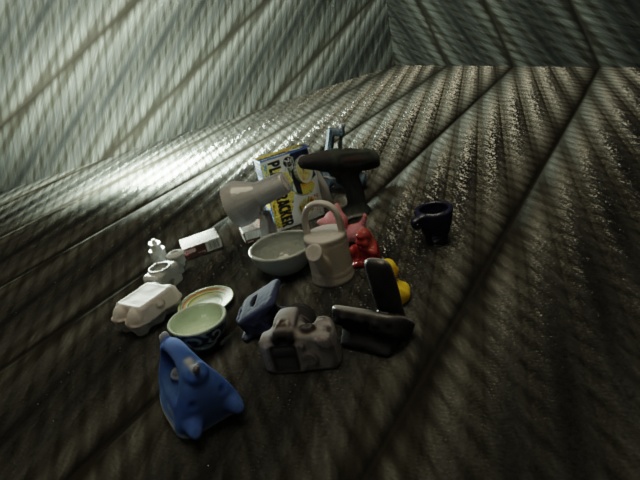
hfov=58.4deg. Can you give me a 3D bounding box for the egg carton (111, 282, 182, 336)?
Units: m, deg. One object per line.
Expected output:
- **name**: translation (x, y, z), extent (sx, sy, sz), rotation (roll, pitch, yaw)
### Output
- **egg carton**: translation (-0.393, 0.155, 1.307), extent (0.107, 0.069, 0.151), rotation (5, 29, 33)

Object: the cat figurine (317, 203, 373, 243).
- **cat figurine**: translation (0.063, -0.037, 1.448), extent (0.127, 0.118, 0.067), rotation (-6, 25, 14)

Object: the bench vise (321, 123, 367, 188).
- **bench vise**: translation (0.032, -0.251, 1.806), extent (0.207, 0.220, 0.121), rotation (-13, 24, 0)

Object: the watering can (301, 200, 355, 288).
- **watering can**: translation (0.014, 0.004, 1.289), extent (0.101, 0.194, 0.172), rotation (-13, 24, -1)

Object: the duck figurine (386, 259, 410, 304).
- **duck figurine**: translation (0.144, 0.083, 1.189), extent (0.077, 0.086, 0.104), rotation (-16, 24, -8)

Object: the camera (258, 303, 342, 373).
- **camera**: translation (-0.033, 0.168, 1.070), extent (0.143, 0.101, 0.137), rotation (-7, 25, 12)

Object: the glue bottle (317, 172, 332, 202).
- **glue bottle**: translation (-0.017, -0.179, 1.729), extent (0.078, 0.173, 0.037), rotation (-7, 25, 13)

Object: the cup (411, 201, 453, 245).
- **cup**: translation (0.266, -0.031, 1.367), extent (0.118, 0.095, 0.091), rotation (-26, 28, -28)

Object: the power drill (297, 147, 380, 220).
- **power drill**: translation (0.065, -0.163, 1.612), extent (0.230, 0.209, 0.075), rotation (-18, 25, -12)

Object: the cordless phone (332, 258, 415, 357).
- **cordless phone**: translation (0.088, 0.107, 1.042), extent (0.147, 0.185, 0.094), rotation (4, 29, 32)

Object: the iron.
- **iron**: translation (-0.236, 0.226, 0.989), extent (0.119, 0.142, 0.257), rotation (-26, 27, -27)

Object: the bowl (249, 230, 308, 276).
- **bowl**: translation (-0.086, 0.041, 1.402), extent (0.167, 0.075, 0.167), rotation (-10, 24, 5)

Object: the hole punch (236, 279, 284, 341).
- **hole punch**: translation (-0.122, 0.142, 1.180), extent (0.101, 0.091, 0.108), rotation (-9, 24, 8)

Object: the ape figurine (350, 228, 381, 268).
- **ape figurine**: translation (0.106, 0.015, 1.346), extent (0.076, 0.092, 0.077), rotation (-25, 27, -26)

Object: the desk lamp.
- **desk lamp**: translation (-0.138, -0.066, 1.491), extent (0.203, 0.214, 0.118), rotation (-8, 25, 9)
